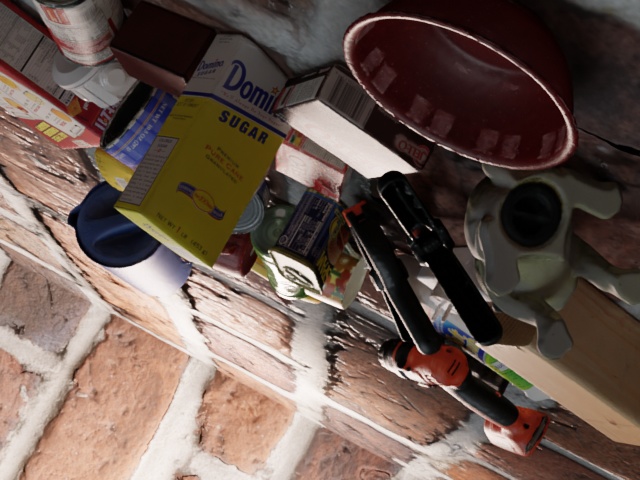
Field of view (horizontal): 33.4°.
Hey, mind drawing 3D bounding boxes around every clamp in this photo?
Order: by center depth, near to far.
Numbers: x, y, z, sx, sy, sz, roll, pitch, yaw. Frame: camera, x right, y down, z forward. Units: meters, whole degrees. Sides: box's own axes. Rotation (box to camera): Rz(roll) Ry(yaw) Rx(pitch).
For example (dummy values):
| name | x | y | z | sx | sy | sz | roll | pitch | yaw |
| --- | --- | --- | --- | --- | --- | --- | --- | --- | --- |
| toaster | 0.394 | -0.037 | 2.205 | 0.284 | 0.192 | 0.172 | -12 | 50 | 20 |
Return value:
| name | x | y | z | sx | sy | sz | roll | pitch | yaw |
| --- | --- | --- | --- | --- | --- | --- | --- | --- | --- |
| clamp | 0.103 | 0.011 | 0.939 | 0.164 | 0.036 | 0.210 | 58 | -175 | 0 |
| clamp | 0.073 | 0.042 | 1.115 | 0.171 | 0.039 | 0.120 | 65 | 170 | 5 |

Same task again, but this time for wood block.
| name | x | y | z | sx | sy | sz | roll | pitch | yaw |
| --- | --- | --- | --- | --- | --- | --- | --- | --- | --- |
| wood block | 0.266 | 0.116 | 1.047 | 0.206 | 0.090 | 0.091 | 35 | 163 | -21 |

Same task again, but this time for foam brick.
| name | x | y | z | sx | sy | sz | roll | pitch | yaw |
| --- | --- | --- | --- | --- | --- | --- | --- | --- | --- |
| foam brick | -0.131 | -0.162 | 0.925 | 0.078 | 0.051 | 0.053 | 25 | 165 | 16 |

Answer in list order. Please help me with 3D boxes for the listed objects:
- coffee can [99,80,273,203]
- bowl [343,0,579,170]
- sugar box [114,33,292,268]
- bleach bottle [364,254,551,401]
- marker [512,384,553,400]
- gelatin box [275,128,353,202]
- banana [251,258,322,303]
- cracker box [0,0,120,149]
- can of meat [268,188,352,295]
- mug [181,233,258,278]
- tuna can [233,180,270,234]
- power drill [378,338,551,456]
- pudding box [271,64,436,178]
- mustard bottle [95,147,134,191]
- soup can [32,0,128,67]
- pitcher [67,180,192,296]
| name | x | y | z | sx | sy | sz | roll | pitch | yaw |
| --- | --- | --- | --- | --- | --- | --- | --- | --- | --- |
| coffee can | -0.130 | -0.092 | 1.050 | 0.140 | 0.102 | 0.103 | 36 | 164 | -23 |
| bowl | 0.097 | -0.111 | 0.673 | 0.162 | 0.055 | 0.162 | 27 | 165 | 8 |
| sugar box | -0.087 | -0.075 | 0.890 | 0.048 | 0.176 | 0.093 | 15 | 161 | 46 |
| bleach bottle | 0.162 | 0.087 | 1.196 | 0.251 | 0.068 | 0.103 | 31 | 166 | 0 |
| marker | 0.301 | 0.197 | 1.381 | 0.121 | 0.020 | 0.020 | 17 | 161 | 38 |
| gelatin box | -0.006 | -0.075 | 1.022 | 0.073 | 0.030 | 0.089 | 28 | 165 | 5 |
| banana | -0.073 | 0.034 | 1.497 | 0.197 | 0.037 | 0.069 | 33 | -177 | -10 |
| cracker box | -0.320 | -0.186 | 1.153 | 0.213 | 0.072 | 0.164 | 36 | 164 | -29 |
| can of meat | -0.008 | 0.002 | 1.173 | 0.057 | 0.084 | 0.102 | 24 | 164 | 16 |
| mug | -0.123 | -0.001 | 1.349 | 0.081 | 0.093 | 0.117 | 21 | -172 | 10 |
| tuna can | -0.100 | -0.049 | 1.201 | 0.086 | 0.033 | 0.086 | 9 | 134 | 9 |
| power drill | 0.167 | 0.180 | 1.272 | 0.187 | 0.057 | 0.185 | 35 | 170 | -15 |
| pudding box | 0.028 | -0.095 | 0.881 | 0.113 | 0.039 | 0.090 | 35 | 164 | -22 |
| mustard bottle | -0.179 | -0.071 | 1.294 | 0.192 | 0.058 | 0.096 | 20 | 157 | 31 |
| soup can | -0.204 | -0.200 | 0.902 | 0.068 | 0.068 | 0.102 | 26 | 164 | 11 |
| pitcher | -0.254 | 0.008 | 1.578 | 0.149 | 0.145 | 0.243 | 52 | 175 | 16 |
